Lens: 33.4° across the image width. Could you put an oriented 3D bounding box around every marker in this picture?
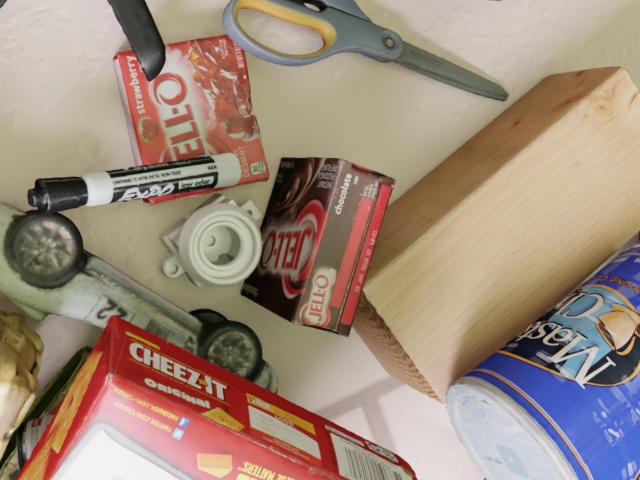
[{"bbox_3d":[-0.098,-0.030,0.570,0.120,0.020,0.020,-12,99,-35],"label":"marker"}]

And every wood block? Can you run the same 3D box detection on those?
[{"bbox_3d":[0.110,-0.007,0.654,0.206,0.090,0.091,-40,106,-11],"label":"wood block"}]

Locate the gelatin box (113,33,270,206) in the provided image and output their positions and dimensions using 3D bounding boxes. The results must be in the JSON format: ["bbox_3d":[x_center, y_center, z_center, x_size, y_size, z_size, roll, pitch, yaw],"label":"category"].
[{"bbox_3d":[-0.074,-0.070,0.619,0.073,0.030,0.089,-13,99,-16],"label":"gelatin box"}]

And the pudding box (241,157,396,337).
[{"bbox_3d":[-0.004,0.001,0.605,0.039,0.114,0.090,18,89,-17],"label":"pudding box"}]

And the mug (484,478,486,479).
[{"bbox_3d":[0.149,0.141,0.667,0.117,0.082,0.093,-36,145,-25],"label":"mug"}]

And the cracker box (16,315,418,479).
[{"bbox_3d":[-0.074,0.165,0.492,0.164,0.072,0.214,28,104,-17],"label":"cracker box"}]

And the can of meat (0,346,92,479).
[{"bbox_3d":[-0.130,0.123,0.608,0.084,0.057,0.102,39,83,-15],"label":"can of meat"}]

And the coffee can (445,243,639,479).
[{"bbox_3d":[0.155,0.081,0.590,0.140,0.103,0.103,-34,105,-18],"label":"coffee can"}]

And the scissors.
[{"bbox_3d":[0.031,-0.138,0.652,0.201,0.016,0.096,1,77,-31],"label":"scissors"}]

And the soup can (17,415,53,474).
[{"bbox_3d":[-0.095,0.113,0.545,0.102,0.068,0.068,-14,100,-5],"label":"soup can"}]

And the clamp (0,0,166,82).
[{"bbox_3d":[-0.147,-0.169,0.578,0.120,0.039,0.171,-2,84,-12],"label":"clamp"}]
